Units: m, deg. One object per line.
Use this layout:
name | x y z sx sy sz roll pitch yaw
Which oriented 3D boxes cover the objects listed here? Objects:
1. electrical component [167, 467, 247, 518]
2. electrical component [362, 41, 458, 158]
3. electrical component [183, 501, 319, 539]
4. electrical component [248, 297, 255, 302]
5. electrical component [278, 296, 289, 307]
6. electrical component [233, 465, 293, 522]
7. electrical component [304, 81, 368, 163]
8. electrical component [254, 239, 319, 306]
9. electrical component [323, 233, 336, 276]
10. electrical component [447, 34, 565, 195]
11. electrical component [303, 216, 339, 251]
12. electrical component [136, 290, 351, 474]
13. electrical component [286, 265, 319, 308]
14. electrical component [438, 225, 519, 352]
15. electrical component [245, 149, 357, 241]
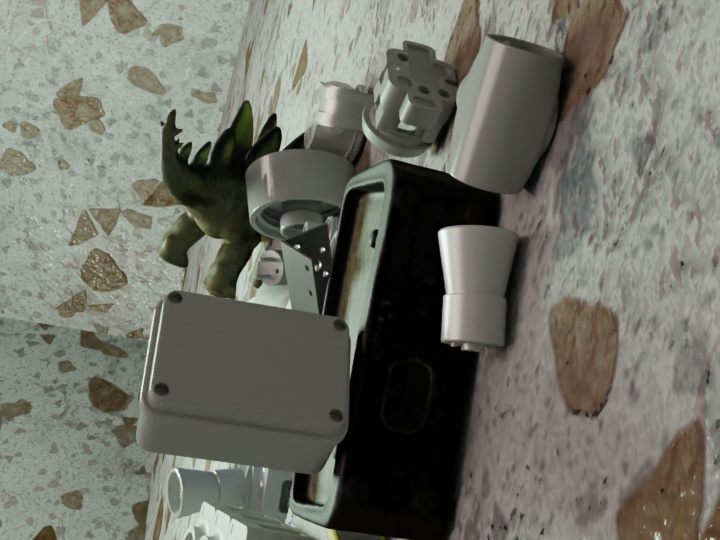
electrical component | -0.134 0.195 0.956 0.044 0.065 0.044 -2 87 62
electrical component | 0.035 -0.119 0.779 0.078 0.058 0.057 -93 21 -44
electrical component | -0.086 0.221 0.763 0.150 0.062 0.089 165 118 -70
electrical component | -0.104 0.075 1.229 0.113 0.057 0.078 157 123 -75
electrical component | -0.062 0.059 1.087 0.055 0.045 0.045 -94 19 -48
electrical component | -0.089 0.238 1.023 0.186 0.060 0.105 149 130 -73
electrical component | -0.023 -0.148 1.071 0.080 0.051 0.080 -169 90 -77
electrical component | -0.082 -0.003 1.123 0.052 0.074 0.138 24 107 35
electrical component | 0.000 0.000 0.855 0.055 0.047 0.055 -169 90 -77
electrical component | 0.076 -0.091 0.600 0.079 0.044 0.077 -109 32 -66
electrical component | -0.017 -0.027 0.920 0.043 0.062 0.043 -169 90 -78
electrical component | -0.064 0.063 0.605 0.057 0.113 0.078 114 162 -51
electrical component | -0.045 0.032 1.027 0.065 0.047 0.076 119 158 -54
electrical component | 0.063 0.011 0.586 0.044 0.044 0.065 153 122 -74
electrical component | -0.056 -0.063 1.029 0.108 0.108 0.060 125 147 -61
